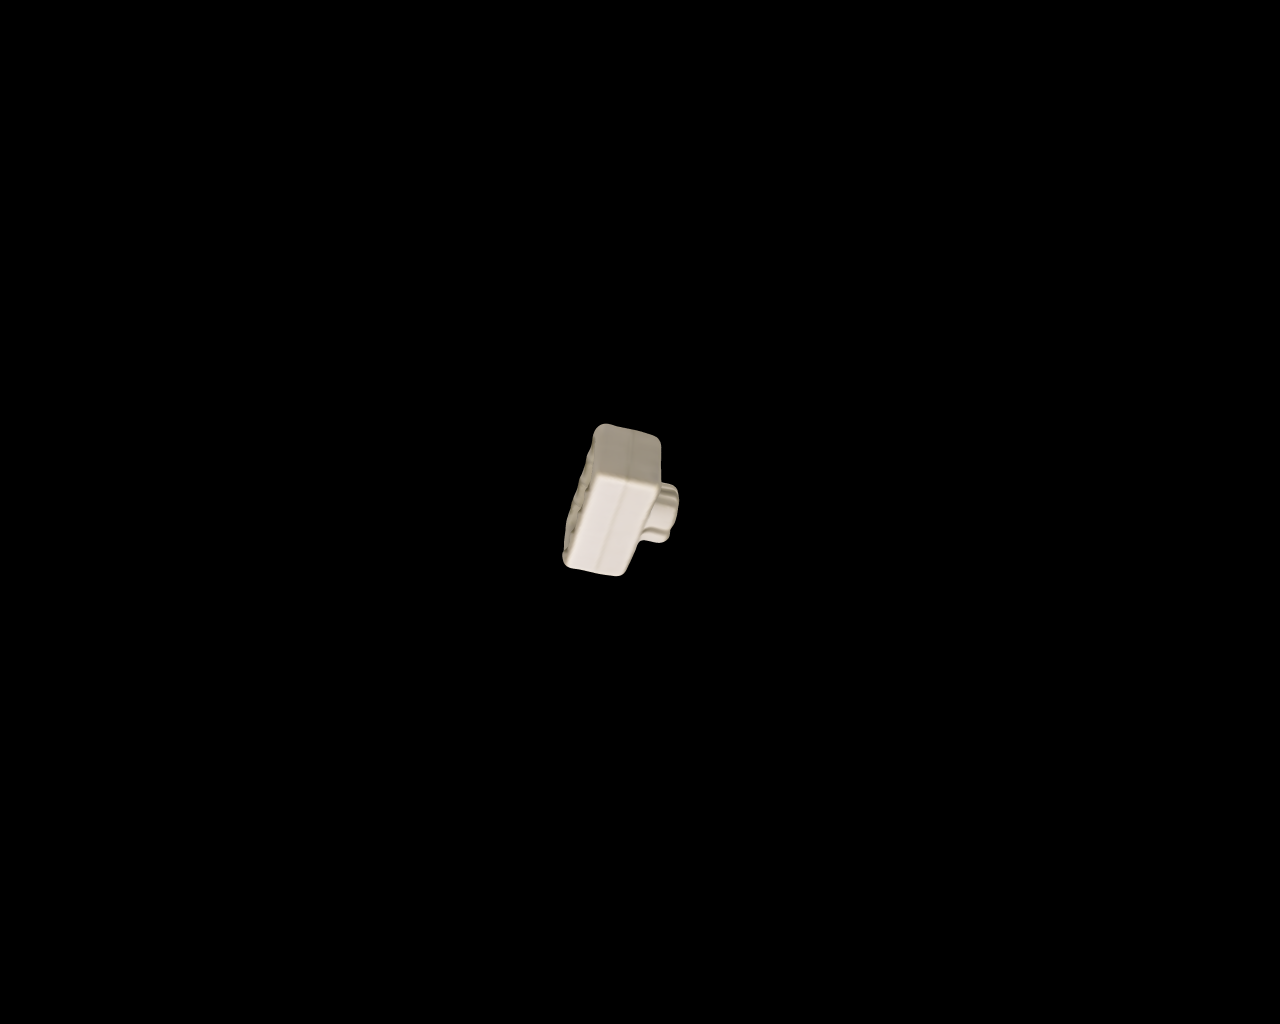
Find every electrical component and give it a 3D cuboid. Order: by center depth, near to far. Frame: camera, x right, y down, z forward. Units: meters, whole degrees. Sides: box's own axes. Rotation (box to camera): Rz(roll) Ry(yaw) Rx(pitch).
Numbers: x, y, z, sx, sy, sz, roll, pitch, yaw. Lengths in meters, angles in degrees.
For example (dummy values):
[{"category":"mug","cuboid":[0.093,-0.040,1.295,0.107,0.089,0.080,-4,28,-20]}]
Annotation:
[{"category":"electrical component","cuboid":[0.001,-0.003,0.650,0.076,0.047,0.083,11,-47,-11]}]
